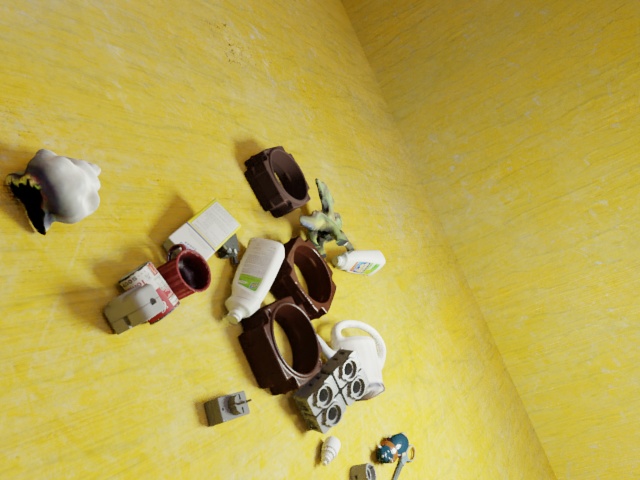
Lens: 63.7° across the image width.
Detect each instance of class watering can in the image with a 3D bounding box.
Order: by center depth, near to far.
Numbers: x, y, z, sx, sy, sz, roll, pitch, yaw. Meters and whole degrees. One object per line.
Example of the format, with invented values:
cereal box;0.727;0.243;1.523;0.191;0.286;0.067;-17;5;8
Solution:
watering can;0.070;0.331;1.422;0.346;0.228;0.102;10;-32;-42

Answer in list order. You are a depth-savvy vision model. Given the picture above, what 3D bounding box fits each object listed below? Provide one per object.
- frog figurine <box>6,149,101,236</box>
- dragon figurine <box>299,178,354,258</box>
frog figurine;-0.437;-0.101;0.901;0.120;0.138;0.162;-50;-4;39
dragon figurine;0.005;-0.081;1.619;0.122;0.247;0.404;-17;-27;12
